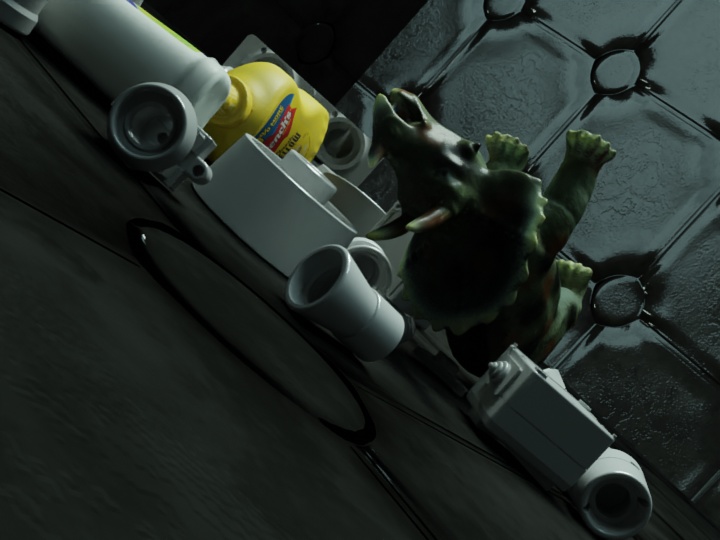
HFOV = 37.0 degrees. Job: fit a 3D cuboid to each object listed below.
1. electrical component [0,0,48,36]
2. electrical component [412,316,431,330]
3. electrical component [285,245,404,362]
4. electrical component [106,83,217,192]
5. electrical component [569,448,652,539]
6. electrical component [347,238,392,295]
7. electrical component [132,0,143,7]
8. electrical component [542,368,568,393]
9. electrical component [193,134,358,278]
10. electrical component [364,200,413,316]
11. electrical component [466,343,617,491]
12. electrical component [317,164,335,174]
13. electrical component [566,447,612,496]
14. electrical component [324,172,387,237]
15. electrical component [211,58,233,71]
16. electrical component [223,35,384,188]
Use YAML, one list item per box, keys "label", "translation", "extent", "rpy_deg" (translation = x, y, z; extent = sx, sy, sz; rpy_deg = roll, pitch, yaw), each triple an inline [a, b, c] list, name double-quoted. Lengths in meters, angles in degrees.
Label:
- label: "electrical component"
  translation: [-0.209, -0.174, 0.661]
  extent: [0.040, 0.046, 0.040]
  rpy_deg: [37, 6, -4]
- label: "electrical component"
  translation: [0.054, 0.001, 1.056]
  extent: [0.083, 0.075, 0.047]
  rpy_deg: [45, 6, 34]
- label: "electrical component"
  translation: [-0.005, 0.022, 0.600]
  extent: [0.065, 0.044, 0.044]
  rpy_deg: [44, 2, -36]
- label: "electrical component"
  translation: [-0.111, -0.075, 0.588]
  extent: [0.066, 0.048, 0.055]
  rpy_deg: [43, -3, 4]
- label: "electrical component"
  translation: [0.179, 0.160, 0.766]
  extent: [0.055, 0.055, 0.047]
  rpy_deg: [42, 9, -1]
- label: "electrical component"
  translation: [0.000, 0.000, 0.810]
  extent: [0.045, 0.045, 0.055]
  rpy_deg: [41, 4, -8]
- label: "electrical component"
  translation: [-0.230, -0.221, 0.802]
  extent: [0.138, 0.073, 0.052]
  rpy_deg: [37, 35, -2]
- label: "electrical component"
  translation: [0.149, 0.124, 0.879]
  extent: [0.138, 0.052, 0.073]
  rpy_deg: [22, 46, -76]
- label: "electrical component"
  translation: [-0.050, -0.044, 0.709]
  extent: [0.108, 0.060, 0.108]
  rpy_deg: [42, 5, -4]
- label: "electrical component"
  translation: [0.042, -0.010, 0.923]
  extent: [0.062, 0.096, 0.061]
  rpy_deg: [45, 3, 29]
- label: "electrical component"
  translation: [0.118, 0.101, 0.752]
  extent: [0.096, 0.061, 0.061]
  rpy_deg: [40, 5, -16]
- label: "electrical component"
  translation: [-0.039, -0.070, 1.054]
  extent: [0.048, 0.055, 0.066]
  rpy_deg: [42, 5, -1]
- label: "electrical component"
  translation: [0.181, 0.160, 0.834]
  extent: [0.066, 0.048, 0.055]
  rpy_deg: [53, 5, 29]
- label: "electrical component"
  translation: [-0.009, -0.041, 0.986]
  extent: [0.099, 0.064, 0.099]
  rpy_deg: [42, 5, -4]
- label: "electrical component"
  translation: [-0.158, -0.171, 1.023]
  extent: [0.074, 0.052, 0.138]
  rpy_deg: [9, 3, 14]
- label: "electrical component"
  translation: [-0.076, -0.145, 1.127]
  extent: [0.186, 0.105, 0.060]
  rpy_deg: [41, 5, -5]
